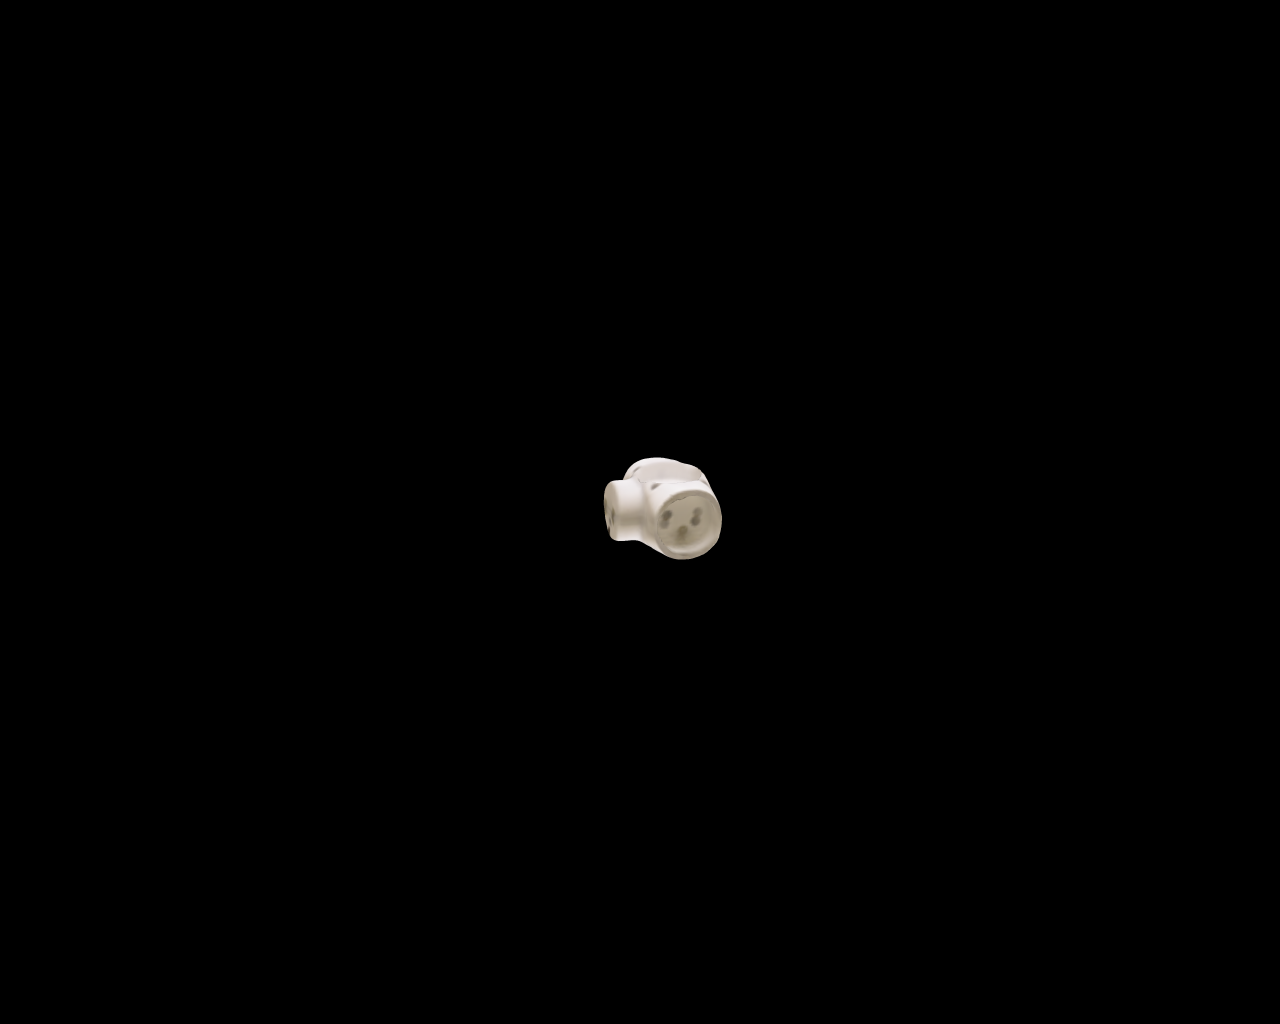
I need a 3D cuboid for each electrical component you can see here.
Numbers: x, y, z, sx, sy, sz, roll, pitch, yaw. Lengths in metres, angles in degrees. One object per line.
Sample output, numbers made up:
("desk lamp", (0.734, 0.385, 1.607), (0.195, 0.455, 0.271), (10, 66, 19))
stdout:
("electrical component", (0.001, -0.003, 0.650), (0.079, 0.044, 0.077), (-5, 19, -15))
